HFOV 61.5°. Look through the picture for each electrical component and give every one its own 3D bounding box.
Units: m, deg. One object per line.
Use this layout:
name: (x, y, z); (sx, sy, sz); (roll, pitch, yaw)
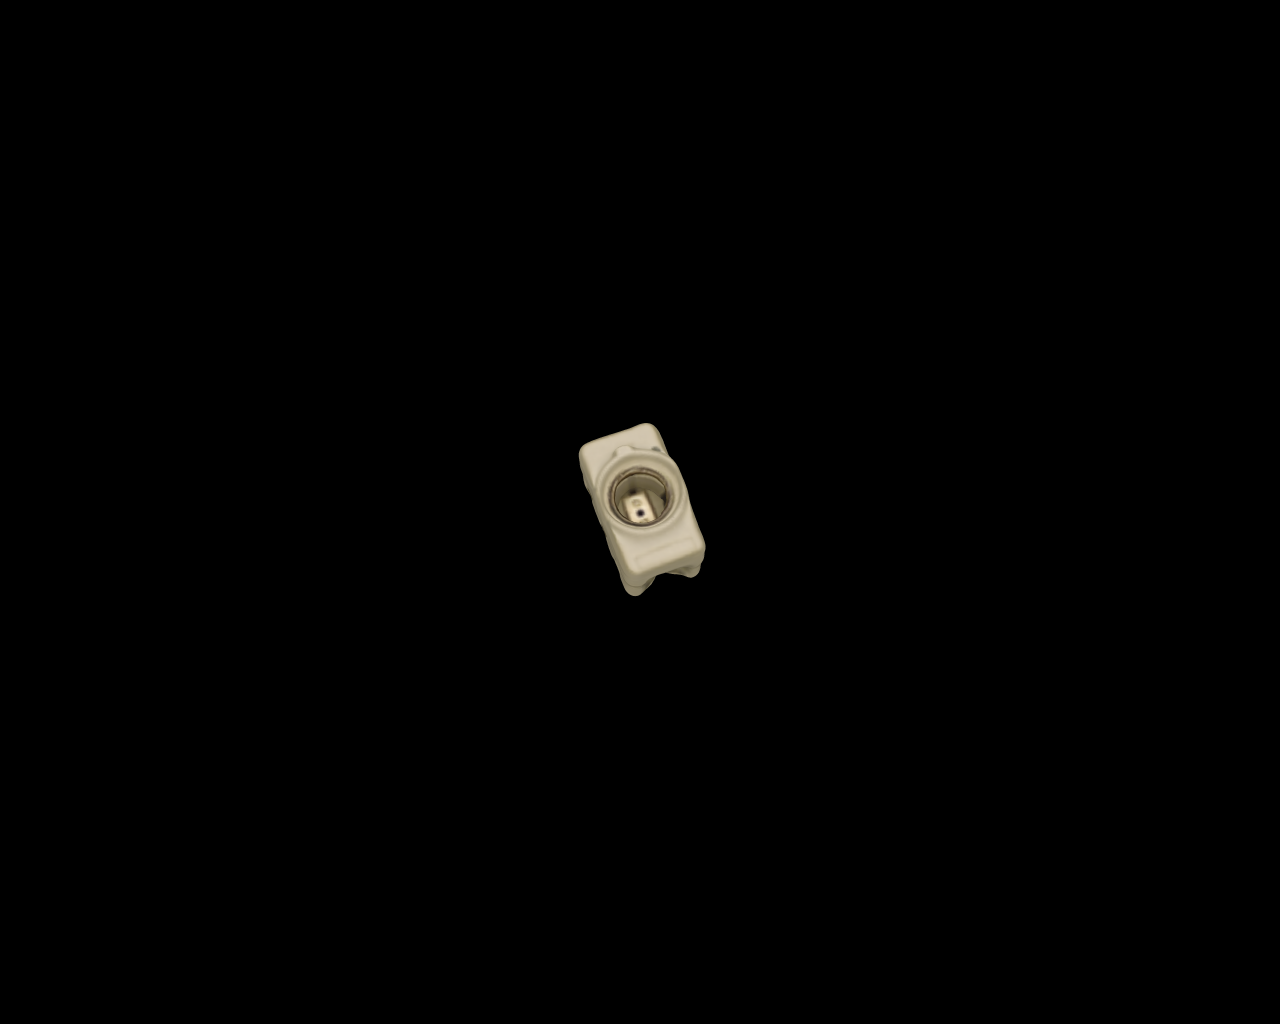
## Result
electrical component: (0.001, -0.003, 0.650); (0.050, 0.089, 0.055); (-19, -19, -7)
